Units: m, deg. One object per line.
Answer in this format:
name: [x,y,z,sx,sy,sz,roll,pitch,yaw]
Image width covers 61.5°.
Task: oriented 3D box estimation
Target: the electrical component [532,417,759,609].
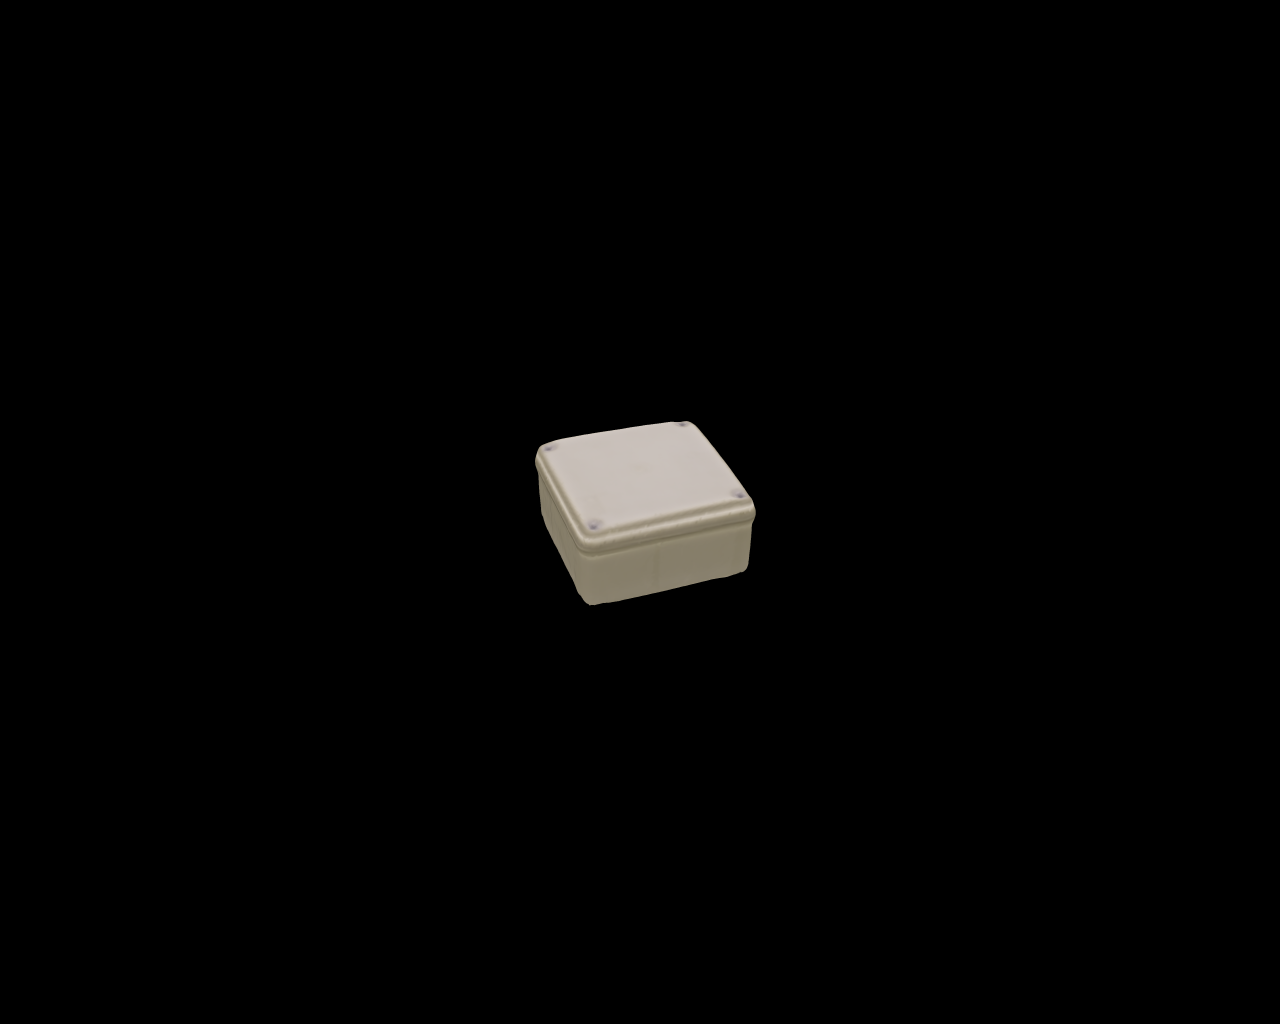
electrical component: [0.001,-0.003,0.650,0.109,0.056,0.109,-11,36,-16]
